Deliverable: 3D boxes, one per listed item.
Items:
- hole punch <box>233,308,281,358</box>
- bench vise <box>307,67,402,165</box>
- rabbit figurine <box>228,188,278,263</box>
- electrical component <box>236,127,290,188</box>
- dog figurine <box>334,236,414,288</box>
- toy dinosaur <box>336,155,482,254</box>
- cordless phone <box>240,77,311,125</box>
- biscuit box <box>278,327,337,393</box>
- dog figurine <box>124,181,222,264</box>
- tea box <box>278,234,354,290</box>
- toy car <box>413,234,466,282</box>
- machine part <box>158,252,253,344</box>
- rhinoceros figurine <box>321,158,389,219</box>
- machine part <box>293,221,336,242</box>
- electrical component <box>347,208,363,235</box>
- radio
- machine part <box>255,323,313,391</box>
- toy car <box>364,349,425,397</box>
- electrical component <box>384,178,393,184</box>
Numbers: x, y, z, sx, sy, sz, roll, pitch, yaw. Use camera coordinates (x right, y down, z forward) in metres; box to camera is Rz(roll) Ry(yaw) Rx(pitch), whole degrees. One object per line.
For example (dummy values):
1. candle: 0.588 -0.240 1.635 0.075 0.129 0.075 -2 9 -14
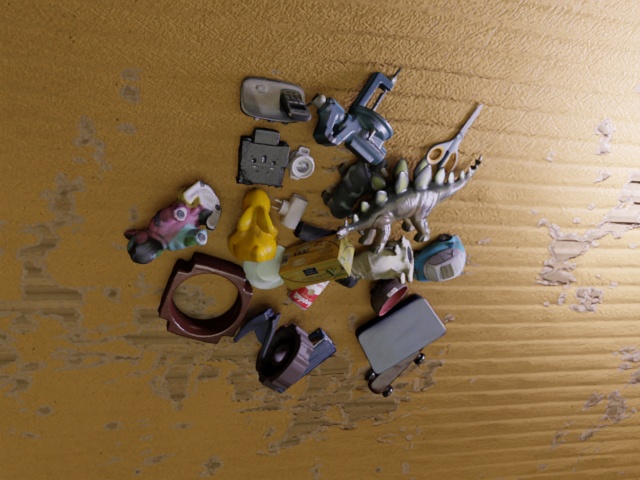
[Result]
1. hole punch: -0.158 0.226 1.380 0.092 0.142 0.115 24 90 6
2. bench vise: 0.092 -0.298 1.237 0.223 0.129 0.240 36 79 -14
3. rabbit figurine: -0.159 -0.037 1.271 0.122 0.162 0.173 4 93 -3
4. electrical component: -0.134 -0.192 1.251 0.115 0.058 0.134 3 111 -17
5. dog figurine: 0.139 0.061 1.415 0.191 0.172 0.121 -8 86 27
6. toy dinosaur: 0.226 -0.096 1.312 0.471 0.105 0.198 -20 123 -30
7. cordless phone: -0.096 -0.285 1.153 0.146 0.184 0.088 6 114 -16
8. biscuit box: -0.056 0.332 1.481 0.203 0.059 0.062 -37 117 2
9. dog figurine: -0.351 -0.030 1.245 0.219 0.191 0.108 -19 124 32
10. tea box: -0.008 0.052 1.319 0.170 0.098 0.068 -14 129 26
11. toy car: 0.327 0.060 1.443 0.162 0.103 0.109 -23 114 -6
12. machine part: -0.284 0.144 1.335 0.201 0.087 0.201 20 105 -19
13. rhinoceros figurine: 0.090 -0.133 1.321 0.112 0.073 0.190 37 99 -22
14. machine part: -0.003 -0.004 1.371 0.139 0.039 0.084 27 108 -23
15. electrical component: 0.129 -0.054 1.382 0.102 0.045 0.078 -29 87 -4
16. radio: 0.218 0.256 1.492 0.230 0.073 0.131 -31 94 -2
17. machine part: -0.093 0.306 1.404 0.056 0.179 0.179 39 99 -26
18. toy car: 0.219 0.367 1.567 0.089 0.053 0.202 41 96 -4
19. electrical component: 0.181 -0.124 1.376 0.094 0.021 0.063 23 103 -20
